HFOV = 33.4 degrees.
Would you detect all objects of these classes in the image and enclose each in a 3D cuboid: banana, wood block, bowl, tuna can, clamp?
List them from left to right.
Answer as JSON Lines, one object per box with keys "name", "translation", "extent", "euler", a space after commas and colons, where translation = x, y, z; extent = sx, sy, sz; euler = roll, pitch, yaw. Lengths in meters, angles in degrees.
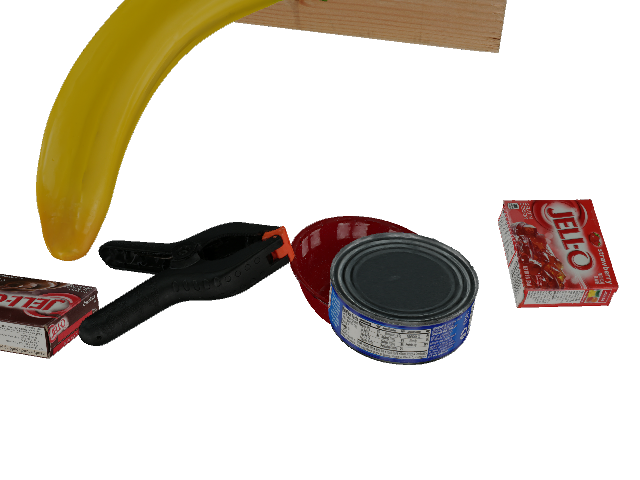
{"name": "banana", "translation": [-0.076, -0.079, 0.491], "extent": [0.070, 0.197, 0.037], "euler": [31, -24, 19]}
{"name": "clamp", "translation": [-0.107, 0.029, 0.824], "extent": [0.172, 0.039, 0.120], "euler": [-12, 40, 17]}
{"name": "bowl", "translation": [0.045, 0.044, 1.039], "extent": [0.162, 0.055, 0.162], "euler": [8, 35, -6]}
{"name": "wood block", "translation": [0.040, -0.214, 0.806], "extent": [0.206, 0.090, 0.091], "euler": [8, -32, 7]}
{"name": "tuna can", "translation": [0.047, 0.033, 0.622], "extent": [0.086, 0.034, 0.086], "euler": [2, 35, -2]}

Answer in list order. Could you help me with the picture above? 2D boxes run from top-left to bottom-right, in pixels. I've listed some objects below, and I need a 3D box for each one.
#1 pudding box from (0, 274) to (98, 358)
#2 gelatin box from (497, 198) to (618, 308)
{"name": "pudding box", "translation": [-0.276, 0.068, 0.988], "extent": [0.114, 0.039, 0.090], "euler": [5, 20, 18]}
{"name": "gelatin box", "translation": [0.182, 0.008, 0.827], "extent": [0.073, 0.089, 0.030], "euler": [-1, -38, -6]}
